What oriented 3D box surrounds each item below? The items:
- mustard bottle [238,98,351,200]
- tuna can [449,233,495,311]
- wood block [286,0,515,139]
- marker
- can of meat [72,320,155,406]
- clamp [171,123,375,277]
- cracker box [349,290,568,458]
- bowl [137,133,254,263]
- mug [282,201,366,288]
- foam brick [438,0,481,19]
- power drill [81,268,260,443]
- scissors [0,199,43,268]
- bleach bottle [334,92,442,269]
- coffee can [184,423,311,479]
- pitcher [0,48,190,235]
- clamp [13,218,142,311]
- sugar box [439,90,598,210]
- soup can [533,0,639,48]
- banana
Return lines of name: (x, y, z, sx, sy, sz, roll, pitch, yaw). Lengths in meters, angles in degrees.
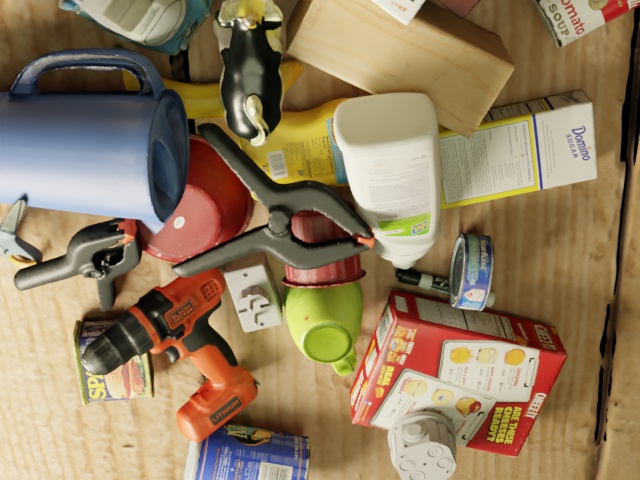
mustard bottle: (0.014, -0.101, 1.131, 0.191, 0.058, 0.096, -9, 122, 3)
tuna can: (0.169, 0.035, 1.197, 0.033, 0.086, 0.086, 6, 118, -3)
wood block: (0.077, -0.195, 1.064, 0.206, 0.091, 0.090, 23, 116, -14)
marker: (0.145, 0.054, 1.243, 0.121, 0.020, 0.020, 16, 117, -10)
can of meat: (-0.241, 0.142, 1.256, 0.084, 0.057, 0.102, -4, 119, -3)
clamp: (-0.049, -0.013, 1.103, 0.210, 0.036, 0.165, 19, 105, -1)
cracker box: (0.160, 0.160, 1.272, 0.213, 0.072, 0.164, 13, 119, -10)
bowl: (-0.153, -0.033, 1.164, 0.162, 0.055, 0.162, -1, 119, -2)
mug: (-0.008, 0.001, 1.172, 0.117, 0.093, 0.081, 5, 105, 44)
foam brick: (0.131, -0.260, 1.038, 0.051, 0.078, 0.053, 35, 112, -21)
power drill: (-0.161, 0.141, 1.218, 0.184, 0.057, 0.187, -36, 125, -19)
scissors: (-0.318, -0.001, 1.138, 0.096, 0.016, 0.202, 24, 153, -33)
bleach bottle: (0.075, -0.046, 1.112, 0.102, 0.068, 0.251, -7, 146, 2)
coffee can: (-0.091, 0.280, 1.310, 0.140, 0.103, 0.103, 11, 118, -9)
pitcher: (-0.260, -0.100, 1.069, 0.243, 0.149, 0.145, 4, 162, 9)
clamp: (-0.241, 0.029, 1.169, 0.172, 0.039, 0.120, -28, 147, 35)
sugar box: (0.206, -0.097, 1.149, 0.176, 0.048, 0.093, -12, 119, 0)
soup can: (0.268, -0.244, 1.058, 0.102, 0.068, 0.068, -27, 116, 13)
banana: (-0.118, -0.158, 1.107, 0.197, 0.037, 0.070, 3, 121, -4)
